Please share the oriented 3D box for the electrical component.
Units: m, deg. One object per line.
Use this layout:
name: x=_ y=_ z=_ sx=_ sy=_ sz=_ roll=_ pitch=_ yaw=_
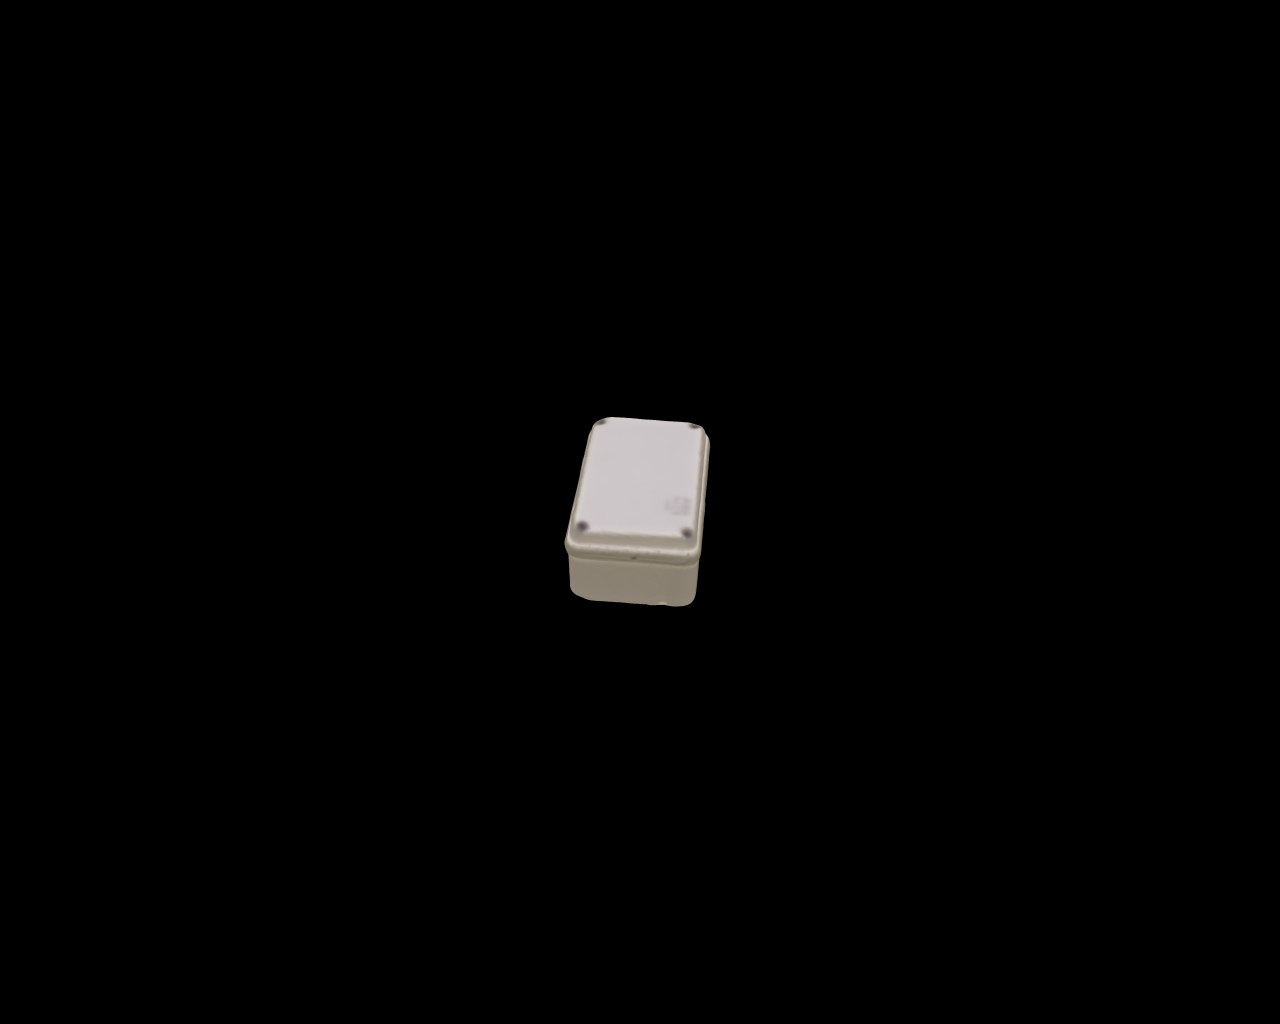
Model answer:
electrical component: x=0.001 y=-0.003 z=0.650 sx=0.078 sy=0.057 sz=0.113 roll=4 pitch=44 yaw=4
